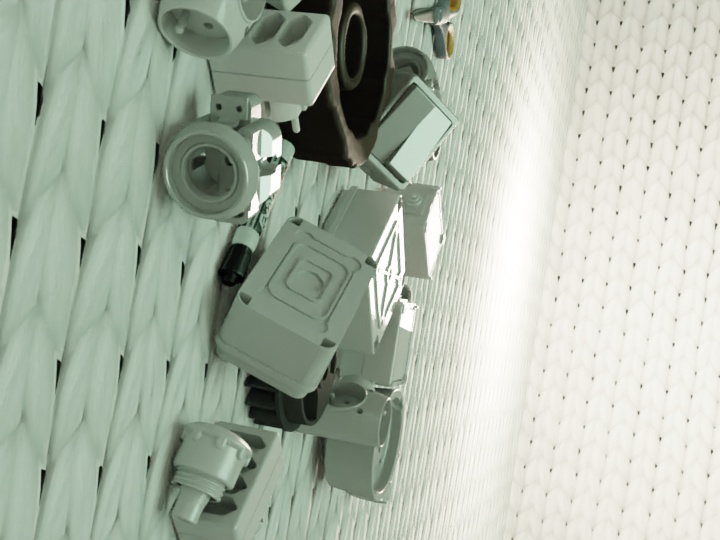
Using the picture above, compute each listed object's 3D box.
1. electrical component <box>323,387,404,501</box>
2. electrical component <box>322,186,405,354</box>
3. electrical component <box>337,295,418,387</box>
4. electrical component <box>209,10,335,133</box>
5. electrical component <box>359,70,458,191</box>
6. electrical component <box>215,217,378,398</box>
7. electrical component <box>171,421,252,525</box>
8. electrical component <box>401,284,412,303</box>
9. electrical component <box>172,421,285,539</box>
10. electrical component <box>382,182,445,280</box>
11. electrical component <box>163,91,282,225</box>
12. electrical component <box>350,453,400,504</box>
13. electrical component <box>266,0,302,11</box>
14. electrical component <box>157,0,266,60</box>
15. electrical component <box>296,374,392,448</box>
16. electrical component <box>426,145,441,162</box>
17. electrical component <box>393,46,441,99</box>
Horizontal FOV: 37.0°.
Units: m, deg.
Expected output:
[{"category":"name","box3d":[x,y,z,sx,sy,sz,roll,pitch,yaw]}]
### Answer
[{"category":"electrical component","box3d":[-0.001,0.163,1.035,0.108,0.060,0.108,9,90,-74]},{"category":"electrical component","box3d":[0.000,0.000,0.958,0.108,0.056,0.108,-65,158,-46]},{"category":"electrical component","box3d":[0.016,0.061,1.040,0.062,0.061,0.096,12,86,-75]},{"category":"electrical component","box3d":[-0.053,-0.120,0.683,0.047,0.066,0.076,-66,159,-43]},{"category":"electrical component","box3d":[0.035,-0.122,0.902,0.062,0.061,0.096,42,85,-28]},{"category":"electrical component","box3d":[-0.044,0.026,0.756,0.057,0.078,0.113,-61,-179,39]},{"category":"electrical component","box3d":[-0.101,0.132,0.694,0.048,0.048,0.062,69,40,-61]},{"category":"electrical component","box3d":[0.032,0.048,1.131,0.044,0.044,0.065,-66,163,-44]},{"category":"electrical component","box3d":[-0.088,0.164,0.750,0.083,0.047,0.075,-66,158,-44]},{"category":"electrical component","box3d":[0.048,-0.046,1.096,0.096,0.061,0.061,81,24,-48]},{"category":"electrical component","box3d":[-0.081,-0.062,0.634,0.057,0.058,0.078,-51,147,-67]},{"category":"electrical component","box3d":[0.016,0.219,1.156,0.045,0.045,0.055,61,41,-66]},{"category":"electrical component","box3d":[-0.023,-0.202,0.676,0.083,0.076,0.047,-47,154,-15]},{"category":"electrical component","box3d":[-0.083,-0.170,0.589,0.079,0.044,0.077,71,32,-59]},{"category":"electrical component","box3d":[-0.009,0.118,0.951,0.079,0.077,0.044,-57,151,-58]},{"category":"electrical component","box3d":[0.050,-0.133,1.067,0.048,0.055,0.066,-38,135,-68]},{"category":"electrical component","box3d":[0.045,-0.175,1.017,0.057,0.058,0.078,53,28,-66]}]
